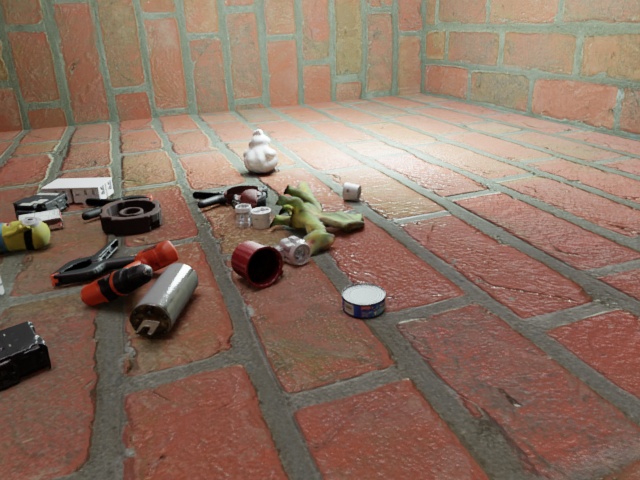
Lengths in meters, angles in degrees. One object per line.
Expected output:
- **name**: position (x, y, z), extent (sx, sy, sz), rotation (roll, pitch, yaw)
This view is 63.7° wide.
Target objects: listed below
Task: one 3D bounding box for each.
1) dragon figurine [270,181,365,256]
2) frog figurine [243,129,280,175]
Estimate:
- **dragon figurine**: position (0.004, -0.071, 1.420), extent (0.243, 0.120, 0.418), rotation (19, 28, 6)
- **frog figurine**: position (-0.221, -0.326, 1.914), extent (0.138, 0.157, 0.124), rotation (13, 28, 33)
